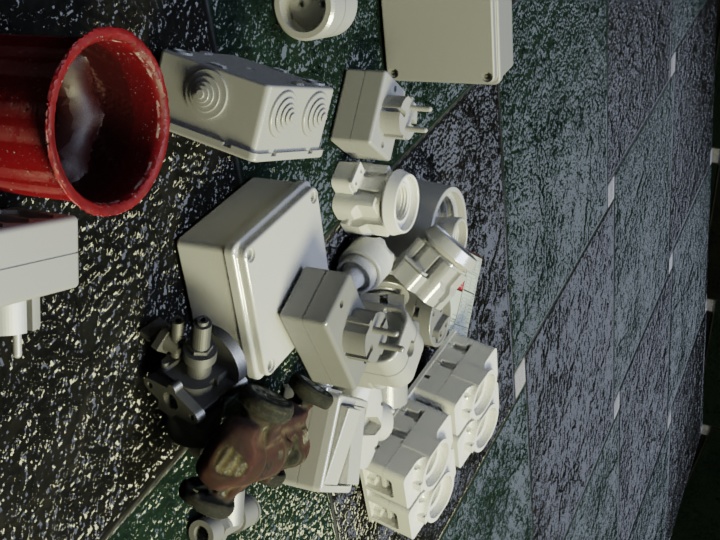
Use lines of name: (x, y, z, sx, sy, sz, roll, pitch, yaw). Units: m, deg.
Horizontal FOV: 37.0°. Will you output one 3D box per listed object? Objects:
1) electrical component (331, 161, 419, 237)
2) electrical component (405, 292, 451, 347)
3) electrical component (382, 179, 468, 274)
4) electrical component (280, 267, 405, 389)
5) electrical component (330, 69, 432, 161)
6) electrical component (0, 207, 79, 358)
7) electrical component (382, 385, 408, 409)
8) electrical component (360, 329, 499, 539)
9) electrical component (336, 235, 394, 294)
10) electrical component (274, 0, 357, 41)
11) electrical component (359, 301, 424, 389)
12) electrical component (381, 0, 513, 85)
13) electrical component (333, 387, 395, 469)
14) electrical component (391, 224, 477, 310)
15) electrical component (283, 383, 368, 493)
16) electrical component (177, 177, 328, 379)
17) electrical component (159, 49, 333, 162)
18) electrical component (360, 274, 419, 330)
electrical component: (0.016, -0.061, 0.939, 0.058, 0.057, 0.078, -68, 151, -26)
electrical component: (0.059, 0.046, 1.072, 0.055, 0.047, 0.055, -30, 123, -59)
electrical component: (0.071, -0.035, 1.057, 0.108, 0.060, 0.108, -30, 124, -59)
electrical component: (-0.005, 0.045, 0.772, 0.047, 0.076, 0.083, -64, 150, -32)
electrical component: (0.024, -0.130, 0.912, 0.047, 0.077, 0.065, 31, 69, -63)
electrical component: (-0.185, 0.011, 0.555, 0.066, 0.047, 0.076, -20, 116, -61)
electrical component: (0.024, 0.086, 1.016, 0.043, 0.043, 0.081, -29, 123, -59)
electrical component: (0.078, 0.166, 1.088, 0.186, 0.060, 0.105, -50, 147, -34)
electrical component: (0.000, 0.000, 0.941, 0.062, 0.043, 0.043, -49, 140, -47)
electrical component: (-0.026, -0.244, 0.803, 0.074, 0.052, 0.138, -31, 125, -58)
electrical component: (0.001, 0.062, 0.901, 0.053, 0.095, 0.059, -69, 152, -24)
electrical component: (0.078, -0.226, 0.960, 0.056, 0.109, 0.108, -49, 139, -53)
electrical component: (0.003, 0.137, 0.976, 0.079, 0.043, 0.077, 8, 90, -47)
electrical component: (0.069, -0.004, 0.978, 0.057, 0.058, 0.078, -49, 154, 8)
electrical component: (-0.031, 0.135, 0.896, 0.062, 0.061, 0.096, 26, 74, -64)
electrical component: (-0.073, 0.003, 0.775, 0.108, 0.056, 0.108, -48, 139, -49)
electrical component: (-0.075, -0.107, 0.689, 0.100, 0.100, 0.048, -16, 125, -62)
electrical component: (0.021, 0.037, 0.978, 0.048, 0.066, 0.055, 93, -1, -54)
